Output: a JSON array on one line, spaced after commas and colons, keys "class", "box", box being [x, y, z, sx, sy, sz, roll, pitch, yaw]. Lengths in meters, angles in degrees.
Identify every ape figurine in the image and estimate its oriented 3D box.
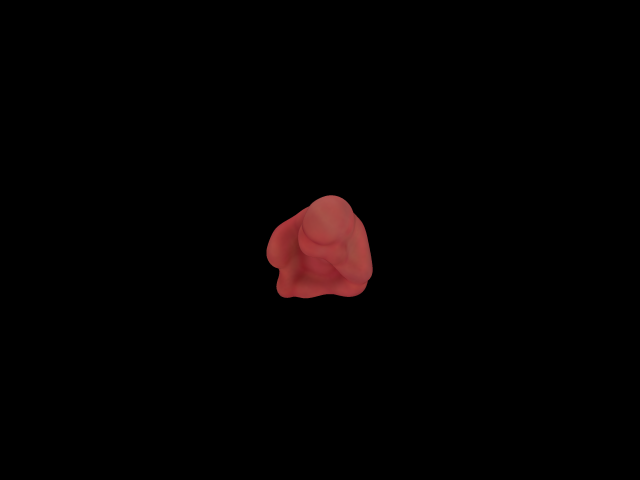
[{"class": "ape figurine", "box": [0.004, 0.001, 0.400, 0.077, 0.092, 0.076, 36, 66, 19]}]
